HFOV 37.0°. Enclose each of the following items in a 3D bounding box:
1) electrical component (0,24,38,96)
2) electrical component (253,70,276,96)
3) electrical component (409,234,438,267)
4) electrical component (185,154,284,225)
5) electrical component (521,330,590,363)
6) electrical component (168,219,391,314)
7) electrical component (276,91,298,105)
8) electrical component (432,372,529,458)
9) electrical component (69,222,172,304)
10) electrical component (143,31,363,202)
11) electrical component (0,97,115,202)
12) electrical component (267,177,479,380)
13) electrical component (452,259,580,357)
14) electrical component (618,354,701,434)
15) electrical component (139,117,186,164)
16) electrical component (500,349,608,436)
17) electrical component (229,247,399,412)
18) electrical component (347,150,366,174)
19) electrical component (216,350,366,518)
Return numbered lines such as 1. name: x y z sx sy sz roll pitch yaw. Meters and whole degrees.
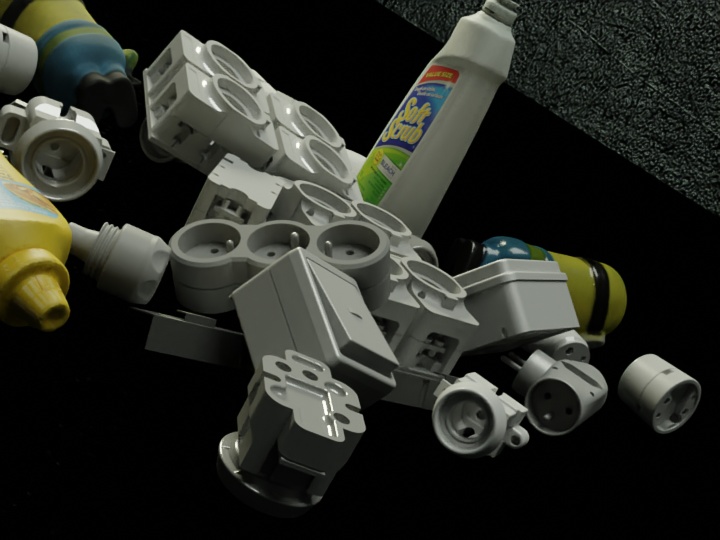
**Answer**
1. electrical component: -0.291 -0.169 0.859 0.047 0.055 0.055 14 22 -48
2. electrical component: -0.133 -0.184 1.145 0.059 0.053 0.095 15 22 -38
3. electrical component: 0.038 -0.009 0.928 0.066 0.048 0.055 19 12 -28
4. electrical component: -0.095 -0.043 0.797 0.050 0.055 0.089 27 17 -6
5. electrical component: 0.164 0.064 0.916 0.045 0.045 0.055 18 20 -31
6. electrical component: -0.049 0.012 0.687 0.138 0.073 0.052 1 36 4
7. electrical component: -0.099 -0.139 1.051 0.074 0.052 0.138 27 26 -6
8. electrical component: 0.074 0.094 0.689 0.066 0.048 0.055 35 11 18
9. electrical component: -0.147 -0.008 0.640 0.062 0.043 0.043 24 18 -9
10. electrical component: -0.086 -0.112 0.902 0.186 0.060 0.105 31 26 -34
11. electrical component: -0.206 -0.080 0.730 0.078 0.058 0.057 19 17 -28
12. electrical component: 0.000 0.000 0.816 0.105 0.060 0.186 17 21 -33
13. electrical component: 0.115 0.030 0.852 0.113 0.078 0.057 1 70 -56
14. electrical component: 0.257 0.105 0.928 0.055 0.055 0.047 14 19 -39
15. electrical component: -0.156 -0.114 0.924 0.045 0.045 0.055 35 18 19
16. electrical component: 0.142 0.087 0.818 0.079 0.043 0.077 35 18 20
17. electrical component: -0.026 0.033 0.612 0.062 0.061 0.096 32 30 -50
18. electrical component: -0.022 -0.104 1.105 0.077 0.044 0.079 14 22 -38
19. electrical component: -0.035 0.083 0.529 0.058 0.057 0.078 23 18 -17
